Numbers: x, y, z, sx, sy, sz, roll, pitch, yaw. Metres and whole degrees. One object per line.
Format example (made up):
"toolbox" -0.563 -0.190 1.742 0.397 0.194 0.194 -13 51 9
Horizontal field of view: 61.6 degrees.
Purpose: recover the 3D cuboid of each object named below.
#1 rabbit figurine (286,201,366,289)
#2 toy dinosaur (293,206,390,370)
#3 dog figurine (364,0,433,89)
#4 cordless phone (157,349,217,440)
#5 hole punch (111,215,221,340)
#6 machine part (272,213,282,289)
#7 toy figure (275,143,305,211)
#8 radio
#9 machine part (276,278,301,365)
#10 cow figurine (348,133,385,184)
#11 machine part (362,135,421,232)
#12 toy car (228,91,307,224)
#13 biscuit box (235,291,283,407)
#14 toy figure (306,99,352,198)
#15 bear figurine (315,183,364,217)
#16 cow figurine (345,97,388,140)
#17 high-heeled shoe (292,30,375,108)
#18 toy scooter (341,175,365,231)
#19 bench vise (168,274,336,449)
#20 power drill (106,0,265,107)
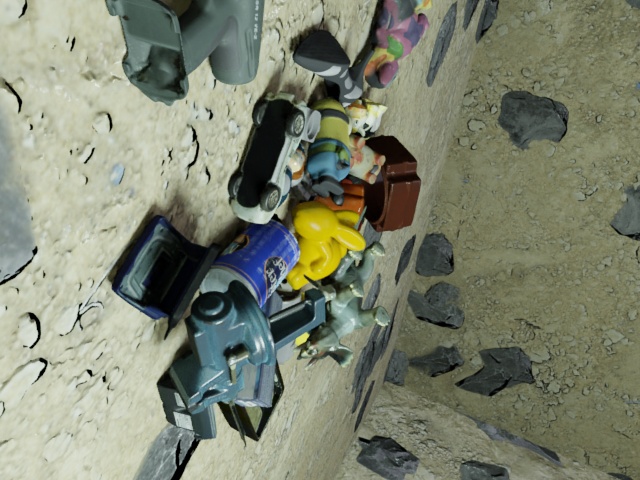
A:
"rabbit figurine" -0.002 -0.003 0.967 0.173 0.162 0.122 86 -3 -53
"toy dinosaur" 0.048 0.112 1.169 0.192 0.131 0.405 -37 -154 34
"dog figurine" 0.144 -0.423 1.114 0.219 0.109 0.191 -61 161 -21
"cordless phone" -0.171 0.211 0.873 0.184 0.089 0.146 -59 159 -45
"hole punch" -0.188 0.043 0.664 0.142 0.092 0.116 -67 -173 -20
"machine part" -0.081 0.025 0.957 0.039 0.084 0.138 -10 132 -30
"toy figure" -0.063 -0.108 0.887 0.154 0.058 0.064 -60 147 -26
"radio" -0.138 0.293 1.067 0.131 0.073 0.229 -59 159 -33
"machine part" -0.083 0.166 1.093 0.079 0.079 0.243 -48 152 -51
"cow figurine" 0.070 -0.175 1.148 0.194 0.127 0.085 20 100 -57
"machine part" 0.155 -0.135 1.305 0.201 0.087 0.201 -118 -153 -46
"toy car" -0.078 -0.124 0.805 0.056 0.074 0.201 16 94 -69
"biscuit box" -0.110 0.185 0.944 0.062 0.059 0.203 59 31 -56
"toy figure" 0.015 -0.168 0.956 0.089 0.082 0.180 66 27 -60
"bear figurine" 0.017 -0.018 1.120 0.120 0.132 0.195 -78 174 -70
"cow figurine" 0.086 -0.260 1.177 0.167 0.068 0.098 -31 144 -63
"high-heeled shoe" 0.005 -0.282 0.947 0.249 0.086 0.145 -19 158 -48
"toy scooter" 0.053 -0.057 1.276 0.135 0.075 0.183 -56 154 -38
"bench vise" -0.082 0.133 0.724 0.241 0.129 0.223 -24 129 -24
"power drill" -0.122 -0.251 0.552 0.231 0.086 0.207 95 15 -46
